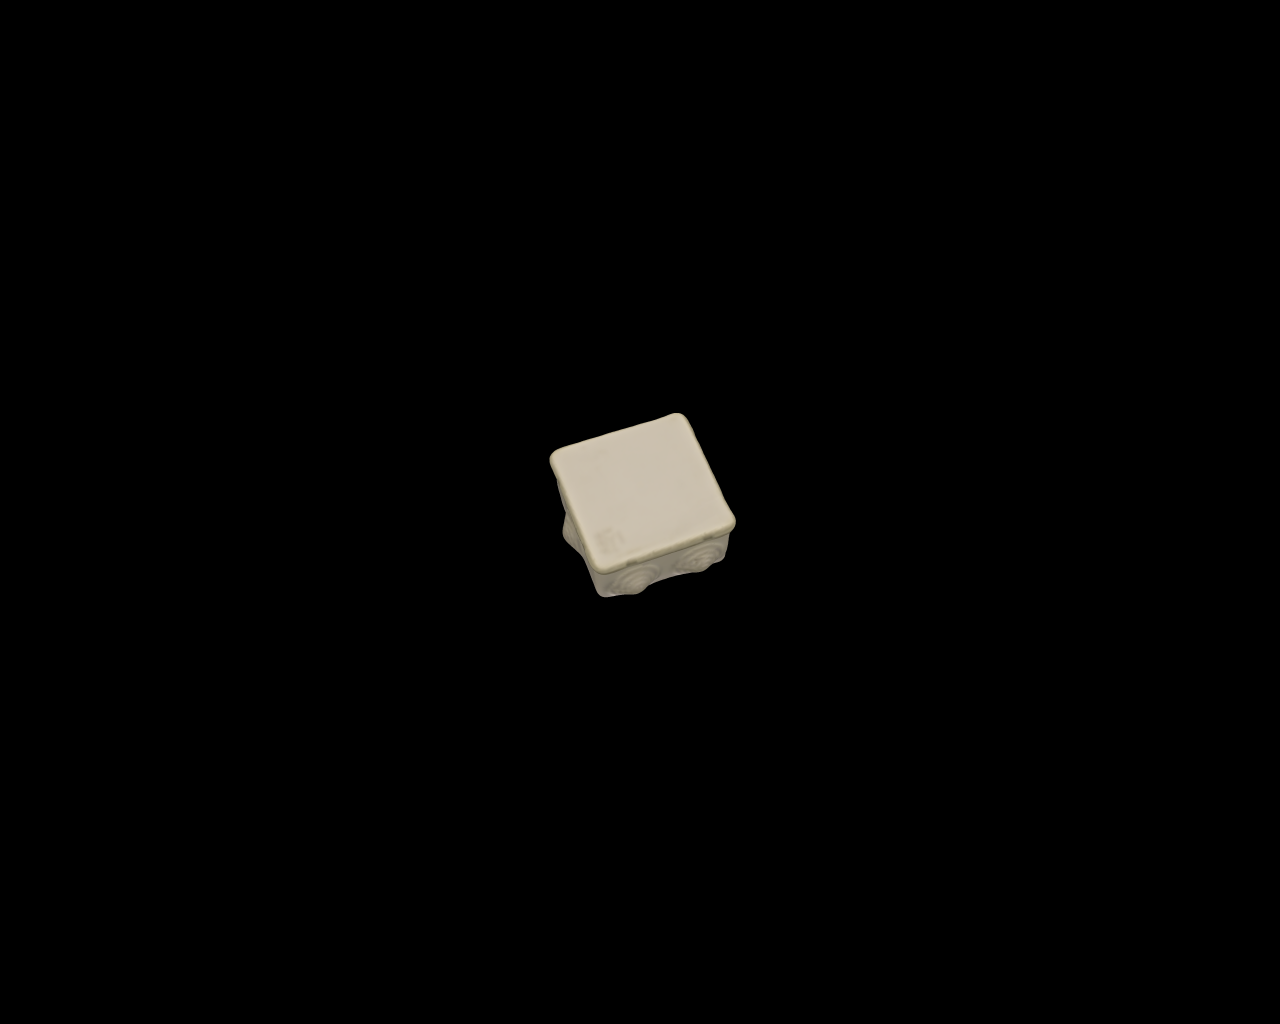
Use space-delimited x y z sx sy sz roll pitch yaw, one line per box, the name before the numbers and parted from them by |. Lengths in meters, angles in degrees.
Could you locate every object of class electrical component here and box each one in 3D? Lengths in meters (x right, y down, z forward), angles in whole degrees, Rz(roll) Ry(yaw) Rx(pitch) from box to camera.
electrical component | 0.001 -0.003 0.650 0.100 0.100 0.048 -18 -28 -10
